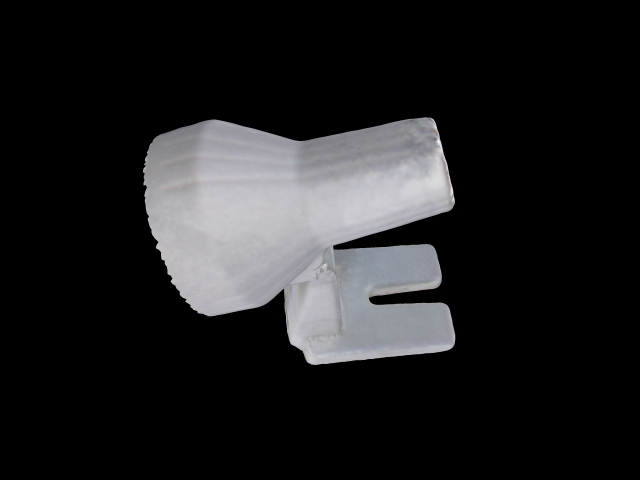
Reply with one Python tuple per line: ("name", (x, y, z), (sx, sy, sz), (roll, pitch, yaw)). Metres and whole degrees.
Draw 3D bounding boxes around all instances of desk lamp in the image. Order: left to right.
("desk lamp", (0.004, 0.001, 0.400), (0.203, 0.214, 0.118), (-5, 59, -3))
